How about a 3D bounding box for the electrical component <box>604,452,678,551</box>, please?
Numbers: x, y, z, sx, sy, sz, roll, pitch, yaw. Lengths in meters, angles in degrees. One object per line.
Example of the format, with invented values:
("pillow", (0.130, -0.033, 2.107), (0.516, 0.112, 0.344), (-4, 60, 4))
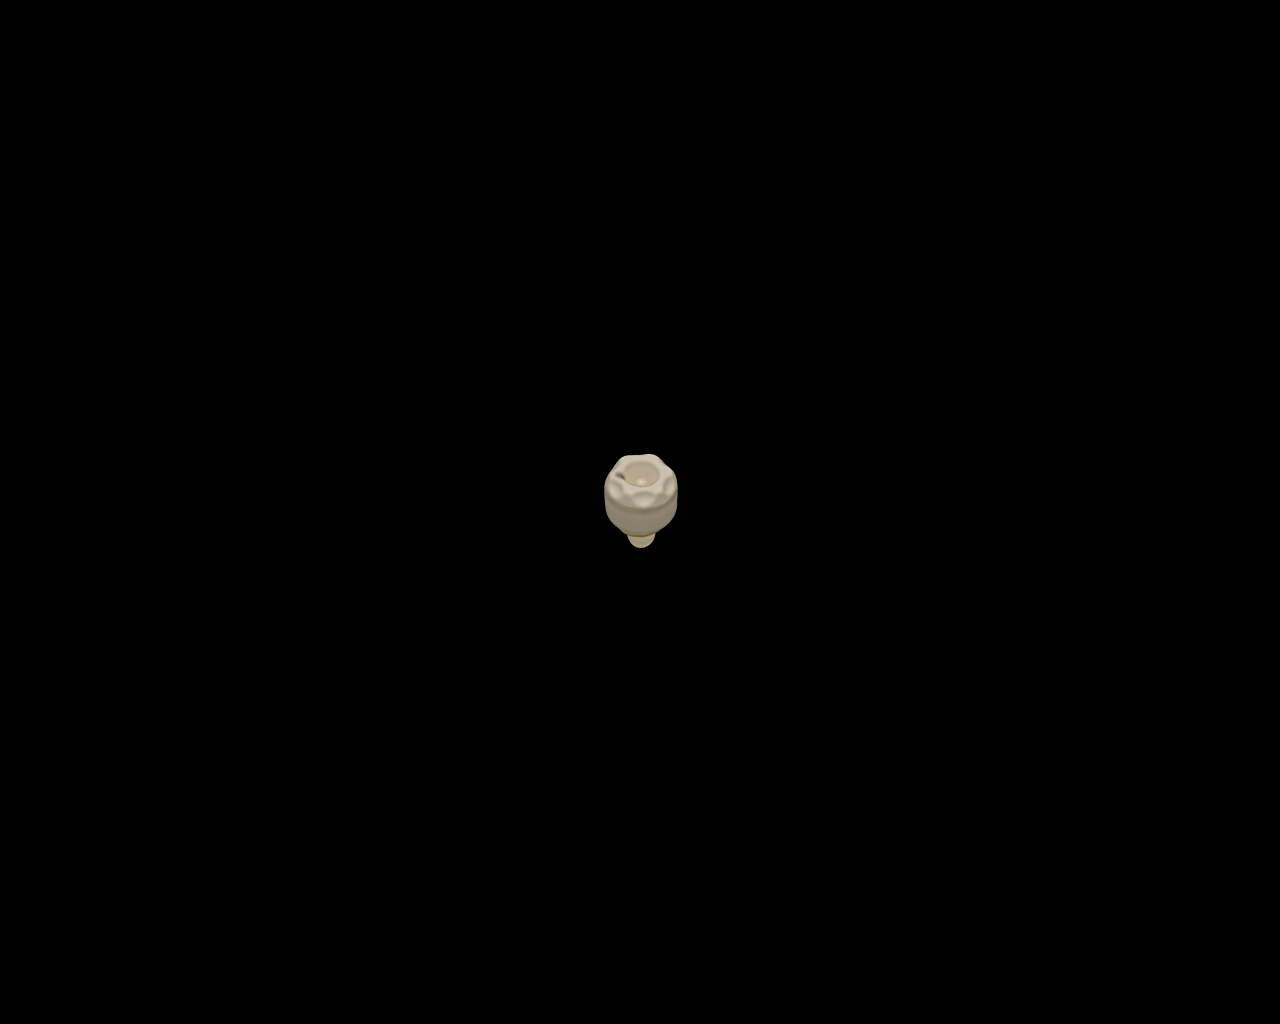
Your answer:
("electrical component", (0.001, -0.003, 0.650), (0.043, 0.043, 0.062), (0, -43, 0))
